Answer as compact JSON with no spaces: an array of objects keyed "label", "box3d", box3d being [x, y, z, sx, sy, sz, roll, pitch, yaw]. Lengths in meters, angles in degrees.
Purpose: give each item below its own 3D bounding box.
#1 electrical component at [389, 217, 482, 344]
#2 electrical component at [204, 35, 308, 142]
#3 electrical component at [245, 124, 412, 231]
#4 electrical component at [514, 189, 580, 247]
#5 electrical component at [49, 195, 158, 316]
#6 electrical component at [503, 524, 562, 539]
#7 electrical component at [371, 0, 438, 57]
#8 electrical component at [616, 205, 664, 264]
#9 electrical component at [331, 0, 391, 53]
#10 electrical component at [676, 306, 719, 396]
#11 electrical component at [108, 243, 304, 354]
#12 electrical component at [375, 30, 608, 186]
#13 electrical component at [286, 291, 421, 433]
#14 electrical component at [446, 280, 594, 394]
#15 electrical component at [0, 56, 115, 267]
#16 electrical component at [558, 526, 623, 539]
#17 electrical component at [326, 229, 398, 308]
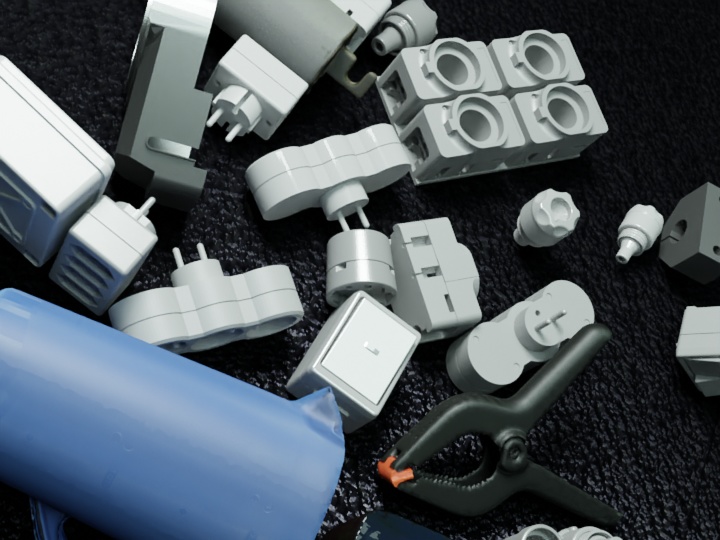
[{"label":"electrical component","box3d":[0.057,0.009,0.863,0.056,0.050,0.089,-9,73,-29]},{"label":"electrical component","box3d":[-0.093,-0.133,0.853,0.066,0.047,0.076,38,58,-7]},{"label":"electrical component","box3d":[-0.017,-0.063,0.857,0.138,0.052,0.073,-19,78,-31]},{"label":"electrical component","box3d":[0.156,-0.040,0.925,0.043,0.062,0.043,10,64,-22]},{"label":"electrical component","box3d":[-0.168,-0.021,0.747,0.047,0.083,0.075,39,57,-6]},{"label":"electrical component","box3d":[0.126,0.215,0.809,0.040,0.046,0.040,10,64,-22]},{"label":"electrical component","box3d":[0.037,-0.210,0.953,0.062,0.043,0.043,-38,88,-32]},{"label":"electrical component","box3d":[0.252,-0.030,0.985,0.035,0.035,0.061,41,59,-5]},{"label":"electrical component","box3d":[-0.025,-0.236,0.929,0.089,0.050,0.055,39,56,-6]},{"label":"electrical component","box3d":[0.322,0.072,0.944,0.061,0.096,0.061,48,51,-36]},{"label":"electrical component","box3d":[-0.114,0.016,0.775,0.138,0.052,0.073,-12,74,-29]},{"label":"electrical component","box3d":[0.121,-0.148,0.956,0.186,0.060,0.105,-12,74,-30]},{"label":"electrical component","box3d":[-0.006,0.072,0.798,0.062,0.061,0.096,37,58,-7]},{"label":"electrical component","box3d":[0.140,0.050,0.871,0.138,0.074,0.052,-26,82,-32]},{"label":"electrical component","box3d":[-0.230,-0.070,0.723,0.109,0.109,0.056,44,60,-3]},{"label":"electrical component","box3d":[0.179,0.218,0.824,0.048,0.062,0.048,10,65,-22]},{"label":"electrical component","box3d":[0.000,0.000,0.837,0.055,0.055,0.047,8,62,-23]}]
